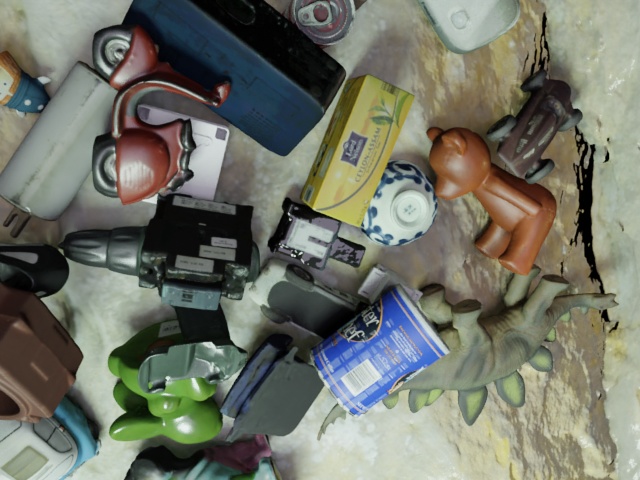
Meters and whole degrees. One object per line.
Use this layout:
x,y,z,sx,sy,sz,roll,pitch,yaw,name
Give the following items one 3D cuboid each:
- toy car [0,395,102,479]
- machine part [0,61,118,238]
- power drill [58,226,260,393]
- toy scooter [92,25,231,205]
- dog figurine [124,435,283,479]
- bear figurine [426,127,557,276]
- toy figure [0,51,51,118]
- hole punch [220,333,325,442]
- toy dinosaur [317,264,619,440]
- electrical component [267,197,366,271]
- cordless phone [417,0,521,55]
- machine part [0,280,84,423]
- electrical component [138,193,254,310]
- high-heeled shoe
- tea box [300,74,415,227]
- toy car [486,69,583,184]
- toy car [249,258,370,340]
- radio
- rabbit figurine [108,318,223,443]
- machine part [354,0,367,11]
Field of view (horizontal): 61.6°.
-0.351,0.242,0.651,0.109,0.103,0.161,-37,106,-2,toy car
-0.283,-0.109,0.602,0.079,0.079,0.243,34,93,-18,machine part
-0.175,0.066,0.612,0.232,0.207,0.085,-1,130,-21,power drill
-0.165,-0.123,0.561,0.135,0.075,0.183,3,108,-16,toy scooter
-0.158,0.350,0.722,0.219,0.108,0.191,-16,108,-5,dog figurine
0.209,-0.059,0.708,0.196,0.120,0.132,27,99,-16,bear figurine
-0.368,-0.186,0.577,0.154,0.058,0.064,35,131,-19,toy figure
-0.068,0.180,0.692,0.142,0.092,0.115,-53,142,4,hole punch
0.209,0.161,0.766,0.472,0.105,0.198,-14,109,-5,toy dinosaur
-0.001,-0.002,0.706,0.119,0.048,0.074,16,99,-16,electrical component
0.191,-0.302,0.614,0.089,0.184,0.146,-39,108,-7,cordless phone
-0.372,0.109,0.556,0.202,0.087,0.200,9,142,10,machine part
-0.133,0.013,0.584,0.115,0.134,0.058,9,131,-10,electrical component
-0.397,0.038,0.572,0.249,0.145,0.086,-6,102,-14,high-heeled shoe
0.042,-0.111,0.667,0.068,0.098,0.169,21,98,-16,tea box
0.282,-0.151,0.691,0.089,0.053,0.202,49,52,-8,toy car
0.001,0.095,0.724,0.201,0.056,0.073,30,101,-21,toy car
-0.093,-0.200,0.589,0.229,0.131,0.073,33,61,-18,radio
-0.186,0.201,0.677,0.159,0.121,0.170,-16,120,-5,rabbit figurine
0.030,-0.366,0.629,0.179,0.056,0.179,-3,103,-14,machine part
